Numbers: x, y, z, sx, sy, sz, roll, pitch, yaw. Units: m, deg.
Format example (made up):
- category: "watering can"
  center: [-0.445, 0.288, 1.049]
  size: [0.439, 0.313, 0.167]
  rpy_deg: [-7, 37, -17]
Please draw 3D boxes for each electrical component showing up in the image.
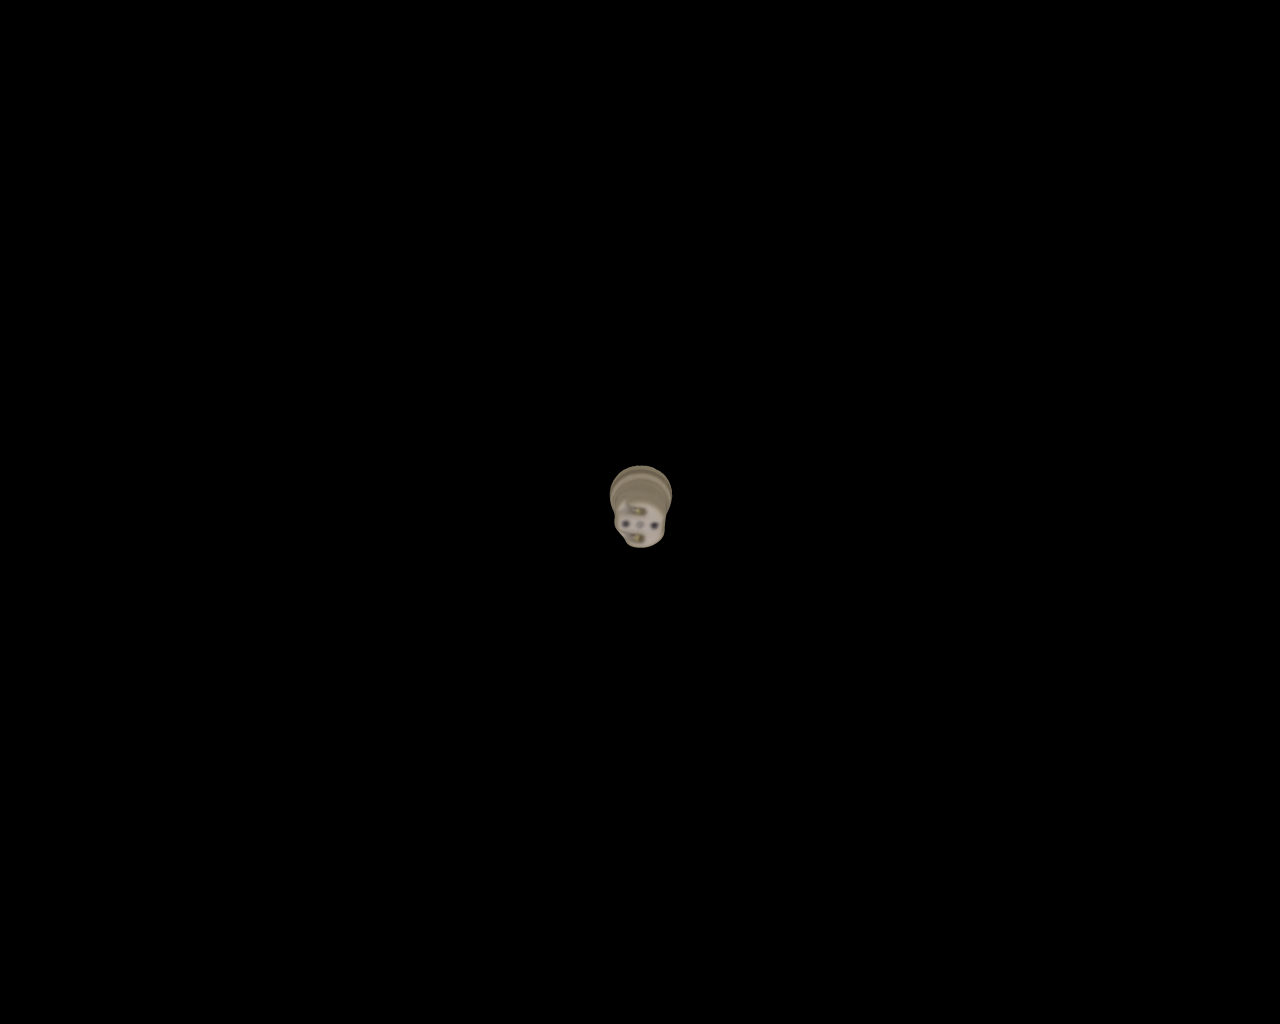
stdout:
- category: "electrical component"
  center: [0.001, -0.003, 0.650]
  size: [0.040, 0.040, 0.046]
  rpy_deg: [0, 28, 0]
